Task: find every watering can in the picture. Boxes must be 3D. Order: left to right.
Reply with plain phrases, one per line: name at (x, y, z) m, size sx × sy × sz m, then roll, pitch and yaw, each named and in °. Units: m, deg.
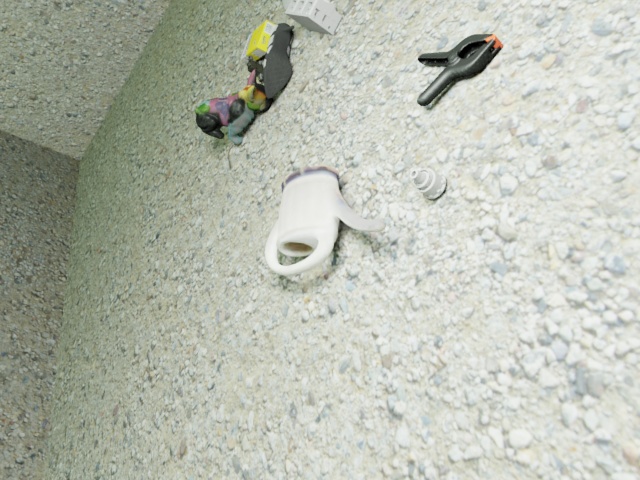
watering can at (0.003, -0.052, 1.026) m, size 0.343 × 0.103 × 0.229 m, roll -24°, pitch 53°, yaw 43°
